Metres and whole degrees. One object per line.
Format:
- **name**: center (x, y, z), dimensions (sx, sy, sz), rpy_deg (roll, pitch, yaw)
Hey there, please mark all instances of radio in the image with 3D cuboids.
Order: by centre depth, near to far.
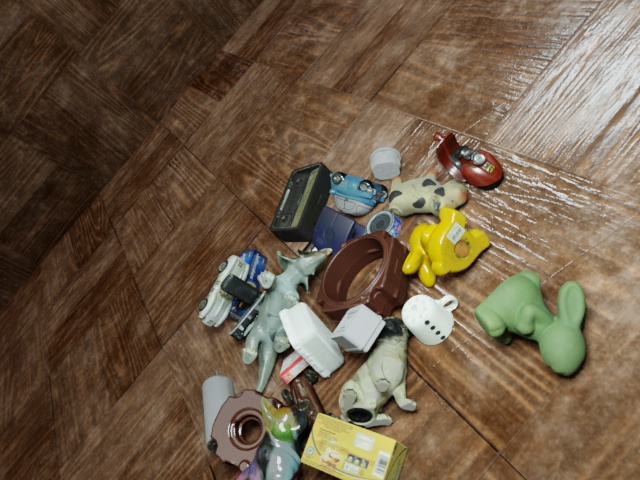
- **radio**: center (-0.051, -0.106, 1.544), dimensions (0.131, 0.073, 0.229), rpy_deg (-5, 55, 43)

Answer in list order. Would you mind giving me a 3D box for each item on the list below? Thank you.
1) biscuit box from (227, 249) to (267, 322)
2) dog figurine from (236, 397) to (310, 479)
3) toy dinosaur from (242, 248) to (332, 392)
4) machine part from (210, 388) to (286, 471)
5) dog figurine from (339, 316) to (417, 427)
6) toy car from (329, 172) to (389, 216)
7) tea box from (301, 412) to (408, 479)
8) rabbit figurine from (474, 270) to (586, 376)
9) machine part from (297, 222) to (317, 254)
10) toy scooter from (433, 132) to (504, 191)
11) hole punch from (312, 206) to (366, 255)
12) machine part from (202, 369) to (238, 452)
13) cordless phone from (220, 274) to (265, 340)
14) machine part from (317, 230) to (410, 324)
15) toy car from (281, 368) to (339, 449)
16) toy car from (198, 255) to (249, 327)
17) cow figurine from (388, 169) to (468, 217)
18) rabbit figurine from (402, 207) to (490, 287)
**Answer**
- **biscuit box**: center (-0.211, 0.126, 1.517), dimensions (0.059, 0.062, 0.203), rpy_deg (-13, 50, 37)
- **dog figurine**: center (-0.103, 0.424, 1.051), dimensions (0.192, 0.108, 0.219), rpy_deg (-17, 65, 8)
- **toy dinosaur**: center (-0.104, 0.186, 1.305), dimensions (0.131, 0.192, 0.404), rpy_deg (22, 95, 8)
- **machine part**: center (-0.149, 0.411, 1.163), dimensions (0.179, 0.056, 0.179), rpy_deg (-7, 60, 12)
- **dog figurine**: center (0.109, 0.256, 1.070), dimensions (0.172, 0.121, 0.191), rpy_deg (-26, 29, 23)
- **toy car**: center (0.093, -0.113, 1.395), dimensions (0.162, 0.109, 0.102), rpy_deg (25, 101, 41)
- **tea box**: center (0.061, 0.392, 0.982), dimensions (0.170, 0.068, 0.098), rpy_deg (9, 65, 36)
- **rabbit figurine**: center (0.374, 0.142, 0.896), dimensions (0.159, 0.121, 0.170), rpy_deg (-42, 55, -1)
- **machine part**: center (-0.003, -0.004, 1.440), dimensions (0.084, 0.039, 0.139), rpy_deg (27, 78, 44)
- **toy scooter**: center (0.315, -0.182, 1.188), dimensions (0.075, 0.135, 0.184), rpy_deg (-50, 38, -3)
- **hole punch**: center (0.042, -0.013, 1.342), dimensions (0.142, 0.092, 0.116), rpy_deg (30, 83, 34)
- **machine part**: center (-0.239, 0.413, 1.287), dimensions (0.079, 0.079, 0.243), rpy_deg (-38, 37, 15)
- **cordless phone**: center (-0.203, 0.174, 1.368), dimensions (0.146, 0.184, 0.089), rpy_deg (-49, 41, 0)
- **machine part**: center (0.097, 0.085, 1.201), dimensions (0.201, 0.087, 0.201), rpy_deg (-20, 41, 42)
- **toy car**: center (-0.025, 0.355, 1.142), dimensions (0.089, 0.053, 0.202), rpy_deg (-46, 38, 9)
- **toy car**: center (-0.258, 0.137, 1.441), dimensions (0.056, 0.073, 0.201), rpy_deg (3, 61, 45)
- **cow figurine**: center (0.244, -0.095, 1.228), dimensions (0.195, 0.085, 0.127), rpy_deg (-5, 49, 40)
- **rabbit figurine**: center (0.246, 0.018, 1.130), dimensions (0.162, 0.122, 0.173), rpy_deg (-62, 23, 0)
